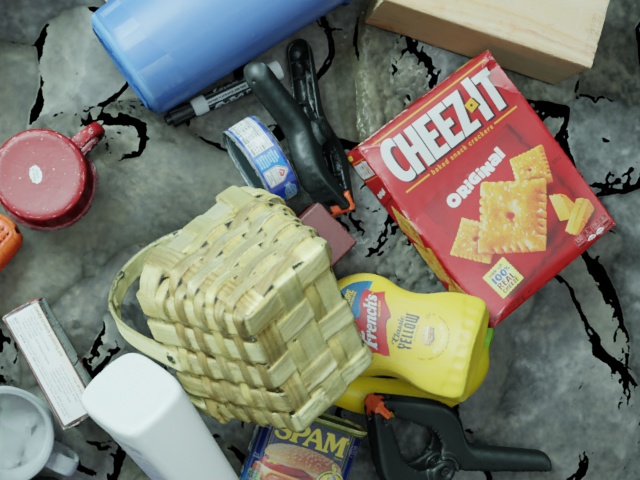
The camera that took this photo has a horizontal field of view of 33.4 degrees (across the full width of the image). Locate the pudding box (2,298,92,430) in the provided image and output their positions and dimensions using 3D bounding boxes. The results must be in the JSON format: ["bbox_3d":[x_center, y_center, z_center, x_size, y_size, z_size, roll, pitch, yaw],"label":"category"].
[{"bbox_3d":[-0.238,0.107,0.948,0.039,0.090,0.113,-30,94,-10],"label":"pudding box"}]

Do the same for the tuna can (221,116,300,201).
[{"bbox_3d":[-0.054,-0.071,0.985,0.033,0.086,0.086,-33,94,-10],"label":"tuna can"}]

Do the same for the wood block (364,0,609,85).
[{"bbox_3d":[0.159,-0.228,1.022,0.206,0.091,0.090,17,85,-8],"label":"wood block"}]

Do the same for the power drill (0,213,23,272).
[{"bbox_3d":[-0.380,0.010,0.919,0.187,0.057,0.184,38,56,-7],"label":"power drill"}]

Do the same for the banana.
[{"bbox_3d":[0.083,0.138,1.031,0.197,0.037,0.069,-11,66,-12],"label":"banana"}]

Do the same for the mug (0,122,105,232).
[{"bbox_3d":[-0.238,-0.063,0.956,0.117,0.081,0.093,-41,95,-8],"label":"mug"}]

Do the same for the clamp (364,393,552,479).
[{"bbox_3d":[0.108,0.224,1.010,0.209,0.036,0.164,39,84,-24],"label":"clamp"}]

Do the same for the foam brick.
[{"bbox_3d":[-0.007,0.001,0.995,0.051,0.078,0.053,-44,96,-6],"label":"foam brick"}]

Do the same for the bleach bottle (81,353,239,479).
[{"bbox_3d":[-0.108,0.214,0.942,0.068,0.103,0.250,-43,128,-21],"label":"bleach bottle"}]

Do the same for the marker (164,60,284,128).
[{"bbox_3d":[-0.092,-0.138,1.014,0.121,0.020,0.020,-26,93,-9],"label":"marker"}]

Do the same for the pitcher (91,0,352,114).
[{"bbox_3d":[-0.084,-0.229,0.958,0.242,0.145,0.149,-36,97,-6],"label":"pitcher"}]

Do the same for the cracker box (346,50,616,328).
[{"bbox_3d":[0.155,-0.048,1.026,0.164,0.072,0.213,-38,94,-9],"label":"cracker box"}]

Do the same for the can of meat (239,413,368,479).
[{"bbox_3d":[-0.018,0.201,1.000,0.102,0.057,0.084,19,88,-8],"label":"can of meat"}]

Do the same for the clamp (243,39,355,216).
[{"bbox_3d":[-0.009,-0.108,1.003,0.039,0.120,0.171,-12,115,32],"label":"clamp"}]

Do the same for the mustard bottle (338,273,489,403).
[{"bbox_3d":[0.054,0.082,0.990,0.192,0.058,0.096,12,78,19],"label":"mustard bottle"}]
